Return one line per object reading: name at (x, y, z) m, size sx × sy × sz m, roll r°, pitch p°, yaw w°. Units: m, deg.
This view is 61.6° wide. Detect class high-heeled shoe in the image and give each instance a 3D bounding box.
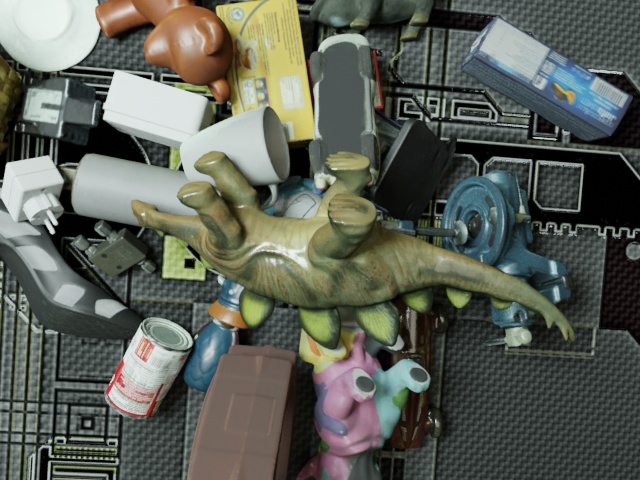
high-heeled shoe at (-0.313, 0.029, 0.663) m, size 0.248 × 0.086 × 0.145 m, roll 25°, pitch 52°, yaw -25°

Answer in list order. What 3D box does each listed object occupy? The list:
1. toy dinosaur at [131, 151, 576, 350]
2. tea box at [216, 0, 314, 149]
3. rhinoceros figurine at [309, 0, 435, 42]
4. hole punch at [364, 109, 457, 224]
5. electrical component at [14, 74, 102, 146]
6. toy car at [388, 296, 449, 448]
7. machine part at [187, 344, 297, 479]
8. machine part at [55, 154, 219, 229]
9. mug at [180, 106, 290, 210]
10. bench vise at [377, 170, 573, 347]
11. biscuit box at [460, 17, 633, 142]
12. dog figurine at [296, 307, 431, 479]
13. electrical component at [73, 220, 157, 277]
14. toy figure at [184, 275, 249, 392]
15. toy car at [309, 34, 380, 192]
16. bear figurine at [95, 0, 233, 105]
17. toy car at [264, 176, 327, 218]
toy dinosaur at (0.017, 0.017, 0.537) m, size 0.472 × 0.105 × 0.198 m, roll 10°, pitch 134°, yaw 16°
tea box at (-0.064, -0.195, 0.653) m, size 0.098 × 0.068 × 0.169 m, roll -7°, pitch 92°, yaw -3°
rhinoceros figurine at (0.050, -0.301, 0.654) m, size 0.190 × 0.073 × 0.112 m, roll 2°, pitch 93°, yaw -4°
hole punch at (0.089, -0.090, 0.664) m, size 0.115 × 0.092 × 0.142 m, roll 28°, pitch 89°, yaw -46°
electrical component at (-0.296, -0.152, 0.631) m, size 0.119 × 0.047 × 0.074 m, roll 7°, pitch 91°, yaw 18°
toy car at (0.115, 0.170, 0.687) m, size 0.089 × 0.053 × 0.202 m, roll 2°, pitch 91°, yaw -7°
machine part at (-0.079, 0.232, 0.586) m, size 0.087 × 0.201 × 0.201 m, roll 5°, pitch 47°, yaw 4°
machine part at (-0.199, -0.051, 0.646) m, size 0.243 × 0.079 × 0.079 m, roll 11°, pitch 91°, yaw -5°
mug at (-0.093, -0.084, 0.593) m, size 0.107 × 0.081 × 0.109 m, roll -7°, pitch 111°, yaw 15°
bench vise at (0.176, 0.018, 0.641) m, size 0.240 × 0.129 × 0.223 m, roll 5°, pitch 84°, yaw -21°
biscuit box at (0.284, -0.198, 0.678) m, size 0.203 × 0.063 × 0.059 m, roll 29°, pitch 89°, yaw -5°
dog figurine at (0.026, 0.205, 0.650) m, size 0.108 × 0.192 × 0.219 m, roll -2°, pitch 128°, yaw -32°
electrical component at (-0.249, 0.017, 0.658) m, size 0.063 × 0.021 × 0.094 m, roll -31°, pitch 128°, yaw 16°
toy figure at (-0.120, 0.110, 0.667) m, size 0.064 × 0.058 × 0.154 m, roll 24°, pitch 88°, yaw -6°
toy car at (0.028, -0.144, 0.610) m, size 0.074 × 0.056 × 0.201 m, roll -4°, pitch 71°, yaw 12°
bear figurine at (-0.178, -0.239, 0.599) m, size 0.132 × 0.120 × 0.196 m, roll -18°, pitch 66°, yaw -13°
toy car at (-0.001, -0.002, 0.648) m, size 0.161 × 0.103 × 0.109 m, roll 40°, pitch 90°, yaw -2°
